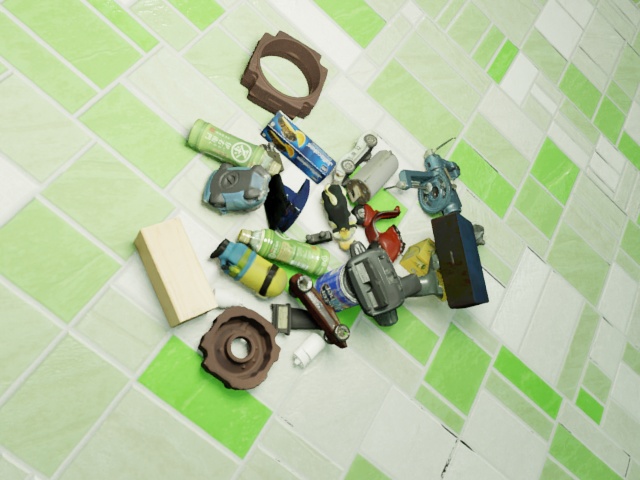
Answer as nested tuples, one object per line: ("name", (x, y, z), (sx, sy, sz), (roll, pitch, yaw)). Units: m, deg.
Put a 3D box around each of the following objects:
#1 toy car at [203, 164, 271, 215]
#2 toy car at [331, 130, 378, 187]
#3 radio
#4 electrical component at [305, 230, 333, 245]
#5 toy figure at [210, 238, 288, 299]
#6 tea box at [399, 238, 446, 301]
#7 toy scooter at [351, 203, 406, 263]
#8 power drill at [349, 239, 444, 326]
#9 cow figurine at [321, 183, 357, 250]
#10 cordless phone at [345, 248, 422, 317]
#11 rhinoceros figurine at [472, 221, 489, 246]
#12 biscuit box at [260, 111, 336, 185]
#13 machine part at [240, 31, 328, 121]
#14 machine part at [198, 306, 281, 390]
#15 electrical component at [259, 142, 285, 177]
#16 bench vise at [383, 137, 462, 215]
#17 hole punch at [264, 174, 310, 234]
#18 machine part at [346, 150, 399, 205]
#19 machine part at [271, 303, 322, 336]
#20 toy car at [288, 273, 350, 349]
("toy car", (-0.180, -0.112, 1.247), (0.102, 0.162, 0.109), (55, 38, -56))
("toy car", (0.091, -0.216, 1.434), (0.056, 0.073, 0.202), (36, 60, 8))
("radio", (0.351, 0.055, 1.339), (0.131, 0.073, 0.229), (15, 64, -56))
("electrical component", (-0.003, -0.004, 1.328), (0.063, 0.094, 0.021), (-13, 79, 9))
("toy figure", (-0.157, 0.066, 1.214), (0.180, 0.089, 0.082), (39, 69, -13))
("tea box", (0.310, 0.081, 1.437), (0.169, 0.098, 0.068), (40, 60, -8))
("toy scooter", (0.172, -0.025, 1.411), (0.135, 0.075, 0.184), (-21, 80, -21))
("power drill", (0.194, 0.091, 1.329), (0.207, 0.086, 0.231), (-13, 98, 0))
("cow figurine", (0.052, -0.059, 1.345), (0.068, 0.098, 0.167), (-20, 81, 4))
("cordless phone", (0.158, 0.082, 1.219), (0.184, 0.089, 0.146), (-17, 81, -41))
("rhinoceros figurine", (0.404, 0.006, 1.498), (0.073, 0.112, 0.190), (53, 40, 3))
("biscuit box", (-0.054, -0.234, 1.377), (0.202, 0.063, 0.059), (40, 62, -9))
("machine part", (-0.091, -0.429, 1.409), (0.201, 0.087, 0.201), (26, 63, -16))
("machine part", (-0.176, 0.235, 1.170), (0.179, 0.056, 0.179), (9, 69, -24))
("electrical component", (-0.134, -0.192, 1.337), (0.078, 0.045, 0.102), (-14, 82, -58))
("bench vise", (0.303, -0.167, 1.501), (0.240, 0.129, 0.223), (0, 75, -34))
("hole punch", (-0.074, -0.085, 1.284), (0.092, 0.142, 0.116), (4, 61, -30))
("machine part", (0.142, -0.169, 1.430), (0.079, 0.079, 0.243), (47, 49, -6))
("machine part", (-0.048, 0.187, 1.260), (0.139, 0.039, 0.084), (6, 63, -23))
("toy car", (0.001, 0.159, 1.219), (0.053, 0.089, 0.202), (-37, 86, -26))
